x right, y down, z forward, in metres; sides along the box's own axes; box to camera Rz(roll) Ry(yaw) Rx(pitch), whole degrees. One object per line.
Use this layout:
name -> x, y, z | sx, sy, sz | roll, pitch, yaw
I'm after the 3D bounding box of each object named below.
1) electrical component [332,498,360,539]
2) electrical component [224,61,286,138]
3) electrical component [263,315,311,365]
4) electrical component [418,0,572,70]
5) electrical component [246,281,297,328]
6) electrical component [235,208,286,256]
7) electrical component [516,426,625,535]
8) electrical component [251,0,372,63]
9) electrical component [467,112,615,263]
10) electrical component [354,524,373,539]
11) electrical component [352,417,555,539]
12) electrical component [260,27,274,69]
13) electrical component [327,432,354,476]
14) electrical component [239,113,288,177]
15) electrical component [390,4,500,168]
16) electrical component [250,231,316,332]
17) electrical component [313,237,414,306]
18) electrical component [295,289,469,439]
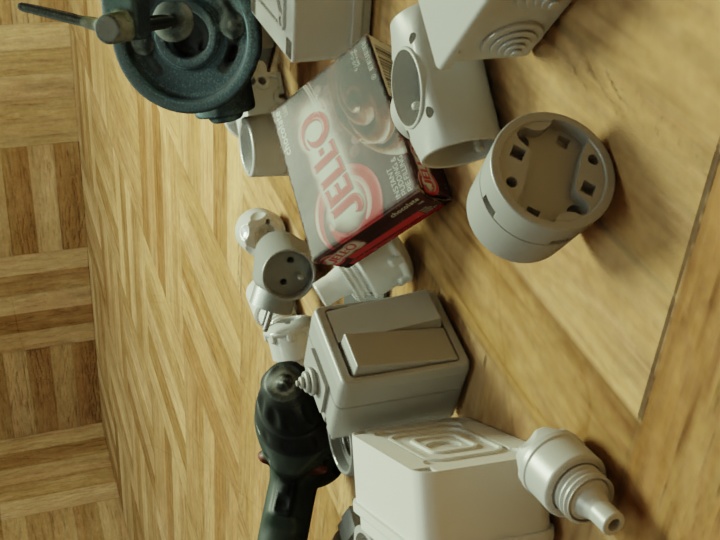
electrical component -> 0.006, 0.203, 0.795 | 0.055, 0.048, 0.066 | 119, 140, -49
electrical component -> -0.092, -0.142, 0.939 | 0.055, 0.048, 0.066 | -25, 74, 63
electrical component -> -0.054, 0.072, 0.919 | 0.048, 0.048, 0.062 | -168, 64, -70
electrical component -> 0.060, -0.150, 0.480 | 0.099, 0.048, 0.099 | 130, 129, -66
electrical component -> -0.076, 0.038, 0.974 | 0.078, 0.040, 0.040 | -117, 26, -44
electrical component -> -0.094, -0.036, 0.992 | 0.062, 0.043, 0.043 | -150, 54, -68
electrical component -> 0.099, 0.099, 0.494 | 0.061, 0.035, 0.035 | -135, 41, -57
electrical component -> -0.035, -0.208, 0.722 | 0.108, 0.056, 0.108 | -123, 31, -52
electrical component -> 0.077, -0.034, 0.473 | 0.047, 0.055, 0.055 | 119, 140, -66
electrical component -> 0.050, 0.206, 0.637 | 0.150, 0.062, 0.089 | -124, 32, -53
electrical component -> 0.047, 0.122, 0.587 | 0.113, 0.078, 0.057 | -172, 77, -71
electrical component -> -0.126, -0.200, 0.941 | 0.055, 0.089, 0.050 | 119, 139, -61
electrical component -> 0.012, 0.105, 0.715 | 0.078, 0.057, 0.058 | 127, 132, -65
electrical component -> -0.072, -0.104, 0.890 | 0.055, 0.047, 0.055 | 172, 90, -71
electrical component -> 0.039, -0.091, 0.573 | 0.079, 0.044, 0.077 | 138, 122, -68
electrical component -> -0.069, 0.012, 0.897 | 0.077, 0.043, 0.079 | -128, 55, -73
electrical component -> 0.000, 0.000, 0.689 | 0.048, 0.062, 0.048 | 57, 174, 9
electrical component -> 0.009, 0.054, 0.642 | 0.061, 0.096, 0.061 | 102, 154, -44
